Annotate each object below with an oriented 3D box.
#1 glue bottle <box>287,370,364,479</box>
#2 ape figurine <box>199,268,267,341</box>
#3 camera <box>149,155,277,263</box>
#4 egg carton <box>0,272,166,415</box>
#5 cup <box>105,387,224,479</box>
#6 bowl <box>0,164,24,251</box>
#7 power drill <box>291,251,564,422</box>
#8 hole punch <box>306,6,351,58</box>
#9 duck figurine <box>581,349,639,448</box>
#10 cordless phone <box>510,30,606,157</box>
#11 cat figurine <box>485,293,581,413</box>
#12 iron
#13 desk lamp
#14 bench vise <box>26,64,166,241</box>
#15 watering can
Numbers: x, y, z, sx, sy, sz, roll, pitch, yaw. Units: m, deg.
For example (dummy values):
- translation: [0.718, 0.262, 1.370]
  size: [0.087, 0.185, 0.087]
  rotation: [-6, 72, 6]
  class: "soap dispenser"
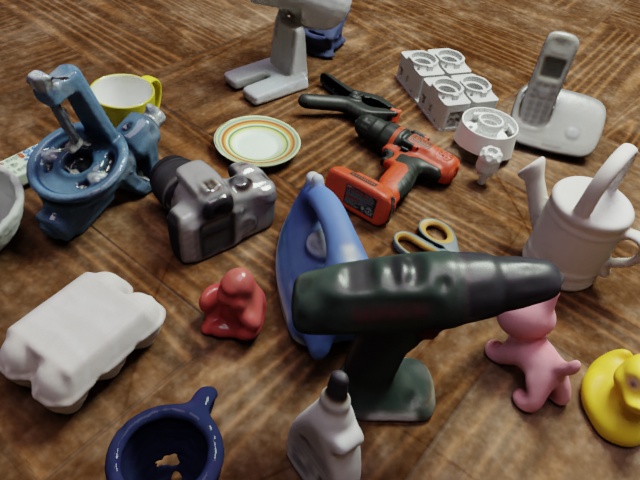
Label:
- translation: [0.008, 0.162, 0.483]
  size: [0.037, 0.173, 0.078]
  rotation: [-25, 53, -29]
  class: "glue bottle"
- translation: [-0.091, 0.065, 0.622]
  size: [0.076, 0.092, 0.077]
  rotation: [-27, 55, -30]
  class: "ape figurine"
- translation: [-0.147, -0.064, 0.737]
  size: [0.143, 0.101, 0.136]
  rotation: [-27, 55, -30]
  class: "camera"
- translation: [-0.239, 0.099, 0.584]
  size: [0.107, 0.069, 0.150]
  rotation: [27, 48, 19]
  class: "egg carton"
- translation: [-0.121, 0.191, 0.491]
  size: [0.091, 0.095, 0.118]
  rotation: [19, 46, 11]
  class: "cup"
- translation: [-0.428, -0.017, 0.670]
  size: [0.167, 0.075, 0.167]
  rotation: [4, 45, -4]
  class: "bowl"
- translation: [0.085, 0.089, 0.541]
  size: [0.229, 0.208, 0.075]
  rotation: [2, 45, -6]
  class: "power drill"
- translation: [-0.002, -0.423, 1.122]
  size: [0.108, 0.091, 0.101]
  rotation: [23, 47, 15]
  class: "hole punch"
- translation: [0.325, 0.151, 0.599]
  size: [0.077, 0.086, 0.104]
  rotation: [15, 45, 8]
  class: "duck figurine"
- translation: [0.396, -0.233, 0.921]
  size: [0.147, 0.185, 0.094]
  rotation: [14, 45, 7]
  class: "cordless phone"
- translation: [0.229, 0.101, 0.613]
  size: [0.067, 0.118, 0.127]
  rotation: [-12, 48, -18]
  class: "cat figurine"
- translation: [0.006, 0.002, 0.663]
  size: [0.119, 0.141, 0.257]
  rotation: [-8, 47, -15]
  class: "iron"
- translation: [-0.053, -0.365, 0.970]
  size: [0.204, 0.213, 0.117]
  rotation: [-30, 56, -32]
  class: "desk lamp"
- translation: [-0.282, -0.132, 0.702]
  size: [0.121, 0.220, 0.207]
  rotation: [12, 45, 5]
  class: "bench vise"
- translation: [0.324, -0.038, 0.710]
  size: [0.172, 0.194, 0.101]
  rotation: [21, 46, 13]
  class: "watering can"
